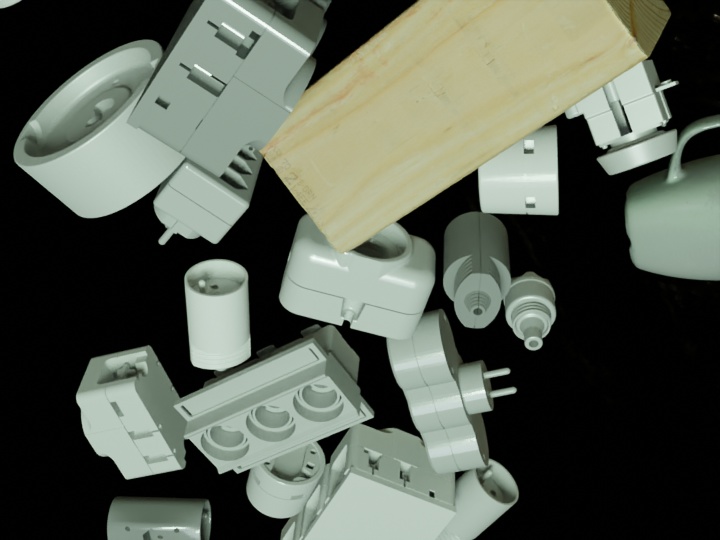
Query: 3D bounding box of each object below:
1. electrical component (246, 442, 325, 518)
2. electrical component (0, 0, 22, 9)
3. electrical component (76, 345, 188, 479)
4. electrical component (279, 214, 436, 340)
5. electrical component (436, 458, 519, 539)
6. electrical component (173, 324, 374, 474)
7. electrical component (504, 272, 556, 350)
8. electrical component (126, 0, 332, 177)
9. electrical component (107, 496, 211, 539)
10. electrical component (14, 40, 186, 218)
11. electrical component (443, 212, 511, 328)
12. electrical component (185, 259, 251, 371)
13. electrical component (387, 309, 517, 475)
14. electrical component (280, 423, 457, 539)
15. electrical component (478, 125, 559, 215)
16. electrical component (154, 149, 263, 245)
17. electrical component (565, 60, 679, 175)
[{"bbox_3d":[-0.060,0.159,0.838,0.055,0.055,0.047,16,129,-7],"label":"electrical component"},{"bbox_3d":[-0.199,-0.181,0.603,0.055,0.055,0.047,-22,125,19],"label":"electrical component"},{"bbox_3d":[-0.172,0.109,0.812,0.056,0.050,0.089,-13,124,14],"label":"electrical component"},{"bbox_3d":[0.000,0.000,0.717,0.095,0.053,0.059,15,126,-6],"label":"electrical component"},{"bbox_3d":[0.084,0.190,0.854,0.043,0.043,0.081,30,122,-16],"label":"electrical component"},{"bbox_3d":[-0.061,0.092,0.783,0.121,0.063,0.078,-25,120,21],"label":"electrical component"},{"bbox_3d":[0.115,0.030,0.724,0.035,0.061,0.035,2,126,3],"label":"electrical component"},{"bbox_3d":[-0.058,-0.127,0.570,0.062,0.150,0.089,32,122,-16],"label":"electrical component"},{"bbox_3d":[-0.165,0.224,0.899,0.077,0.043,0.079,1,126,4],"label":"electrical component"},{"bbox_3d":[-0.144,-0.079,0.642,0.108,0.108,0.060,-23,127,20],"label":"electrical component"},{"bbox_3d":[0.076,0.002,0.695,0.043,0.081,0.043,2,126,3],"label":"electrical component"},{"bbox_3d":[-0.100,0.038,0.759,0.043,0.043,0.081,4,126,2],"label":"electrical component"},{"bbox_3d":[0.074,0.086,0.773,0.074,0.052,0.138,-13,124,14],"label":"electrical component"},{"bbox_3d":[0.003,0.199,0.855,0.089,0.061,0.150,23,124,-12],"label":"electrical component"},{"bbox_3d":[0.098,-0.061,0.665,0.047,0.055,0.055,-1,126,10],"label":"electrical component"},{"bbox_3d":[-0.105,-0.046,0.684,0.047,0.065,0.076,34,122,-18],"label":"electrical component"},{"bbox_3d":[0.157,-0.089,0.633,0.066,0.048,0.055,-19,93,27],"label":"electrical component"}]
